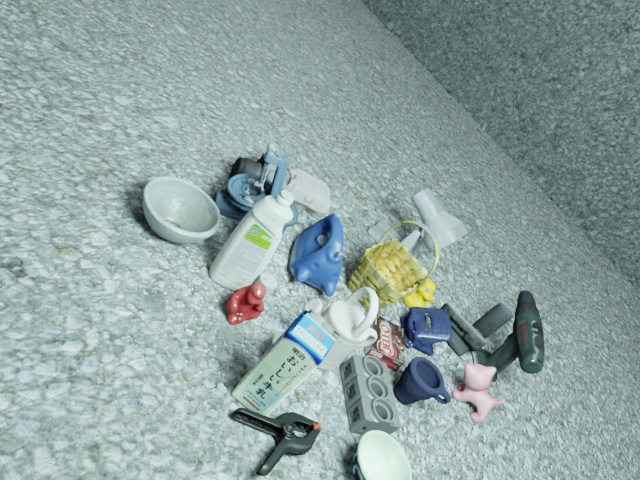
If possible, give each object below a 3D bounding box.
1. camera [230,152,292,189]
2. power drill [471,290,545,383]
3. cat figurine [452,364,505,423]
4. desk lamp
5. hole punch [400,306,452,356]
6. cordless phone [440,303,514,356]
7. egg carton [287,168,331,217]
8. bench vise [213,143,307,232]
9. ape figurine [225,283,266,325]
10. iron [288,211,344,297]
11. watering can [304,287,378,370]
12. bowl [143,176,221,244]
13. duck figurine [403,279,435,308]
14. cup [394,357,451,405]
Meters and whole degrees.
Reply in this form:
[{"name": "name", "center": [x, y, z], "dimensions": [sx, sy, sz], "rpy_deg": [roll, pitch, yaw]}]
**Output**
[{"name": "camera", "center": [-0.149, -0.173, 1.448], "dimensions": [0.137, 0.100, 0.143], "rpy_deg": [23, 37, -26]}, {"name": "power drill", "center": [0.491, 0.265, 1.484], "dimensions": [0.076, 0.208, 0.229], "rpy_deg": [27, 35, -20]}, {"name": "cat figurine", "center": [0.378, 0.349, 1.353], "dimensions": [0.127, 0.117, 0.067], "rpy_deg": [48, 33, 12]}, {"name": "desk lamp", "center": [0.277, -0.031, 1.612], "dimensions": [0.203, 0.213, 0.118], "rpy_deg": [46, 33, 8]}, {"name": "hole punch", "center": [0.262, 0.217, 1.415], "dimensions": [0.101, 0.091, 0.108], "rpy_deg": [26, 35, -21]}, {"name": "cordless phone", "center": [0.399, 0.200, 1.488], "dimensions": [0.147, 0.184, 0.094], "rpy_deg": [45, 33, 6]}, {"name": "egg carton", "center": [-0.040, -0.127, 1.534], "dimensions": [0.151, 0.069, 0.107], "rpy_deg": [26, 35, -22]}, {"name": "bench vise", "center": [-0.112, -0.115, 1.307], "dimensions": [0.208, 0.219, 0.121], "rpy_deg": [15, 41, -35]}, {"name": "ape figurine", "center": [-0.139, 0.118, 1.121], "dimensions": [0.078, 0.092, 0.076], "rpy_deg": [26, 35, -21]}, {"name": "iron", "center": [0.013, 0.005, 1.364], "dimensions": [0.119, 0.141, 0.258], "rpy_deg": [28, 35, -19]}, {"name": "watering can", "center": [0.046, 0.170, 1.153], "dimensions": [0.173, 0.193, 0.100], "rpy_deg": [6, 46, -42]}, {"name": "bowl", "center": [-0.293, -0.048, 1.176], "dimensions": [0.168, 0.074, 0.167], "rpy_deg": [27, 35, -20]}, {"name": "duck figurine", "center": [0.267, 0.135, 1.522], "dimensions": [0.078, 0.086, 0.104], "rpy_deg": [12, 42, -37]}, {"name": "cup", "center": [0.216, 0.323, 1.238], "dimensions": [0.117, 0.094, 0.092], "rpy_deg": [44, 33, 5]}]
